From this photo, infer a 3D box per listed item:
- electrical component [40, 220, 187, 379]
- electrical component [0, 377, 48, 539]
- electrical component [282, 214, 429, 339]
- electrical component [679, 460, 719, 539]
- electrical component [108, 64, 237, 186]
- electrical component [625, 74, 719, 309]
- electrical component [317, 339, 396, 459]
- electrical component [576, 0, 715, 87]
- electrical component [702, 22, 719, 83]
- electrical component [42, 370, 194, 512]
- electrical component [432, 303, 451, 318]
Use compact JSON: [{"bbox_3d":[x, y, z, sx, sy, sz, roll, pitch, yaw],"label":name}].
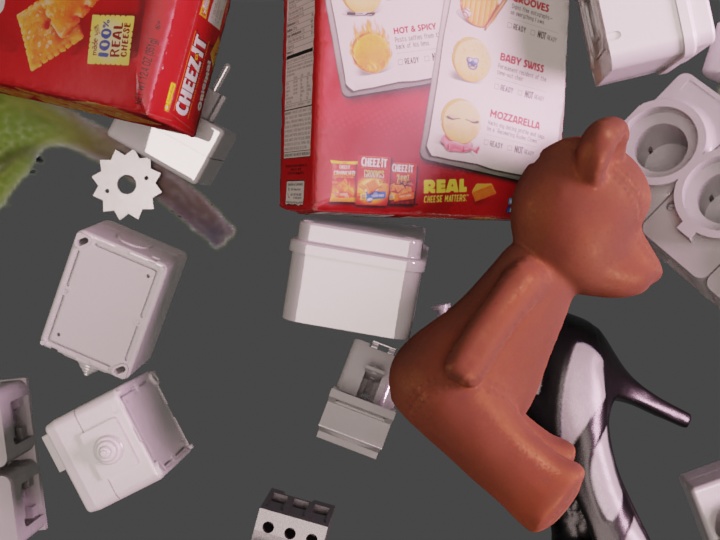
[{"bbox_3d":[-0.160,0.023,0.699,0.062,0.061,0.096,23,103,2],"label":"electrical component"},{"bbox_3d":[-0.315,0.137,0.714,0.186,0.060,0.105,-6,93,5],"label":"electrical component"},{"bbox_3d":[0.000,0.000,0.656,0.078,0.113,0.057,10,97,4],"label":"electrical component"},{"bbox_3d":[0.239,0.158,0.665,0.047,0.077,0.065,-21,92,5],"label":"electrical component"},{"bbox_3d":[-0.111,-0.103,0.691,0.066,0.047,0.076,30,95,2],"label":"electrical component"},{"bbox_3d":[0.217,-0.035,0.630,0.089,0.062,0.150,-46,60,5],"label":"electrical component"},{"bbox_3d":[0.003,0.081,0.683,0.042,0.081,0.063,22,72,2],"label":"electrical component"},{"bbox_3d":[0.164,-0.155,0.634,0.057,0.113,0.078,-13,92,8],"label":"electrical component"},{"bbox_3d":[0.241,-0.147,0.665,0.040,0.040,0.078,17,95,3],"label":"electrical component"},{"bbox_3d":[-0.156,0.110,0.682,0.061,0.096,0.061,-27,91,6],"label":"electrical component"},{"bbox_3d":[0.060,0.060,0.691,0.040,0.040,0.078,-12,92,5],"label":"electrical component"}]
